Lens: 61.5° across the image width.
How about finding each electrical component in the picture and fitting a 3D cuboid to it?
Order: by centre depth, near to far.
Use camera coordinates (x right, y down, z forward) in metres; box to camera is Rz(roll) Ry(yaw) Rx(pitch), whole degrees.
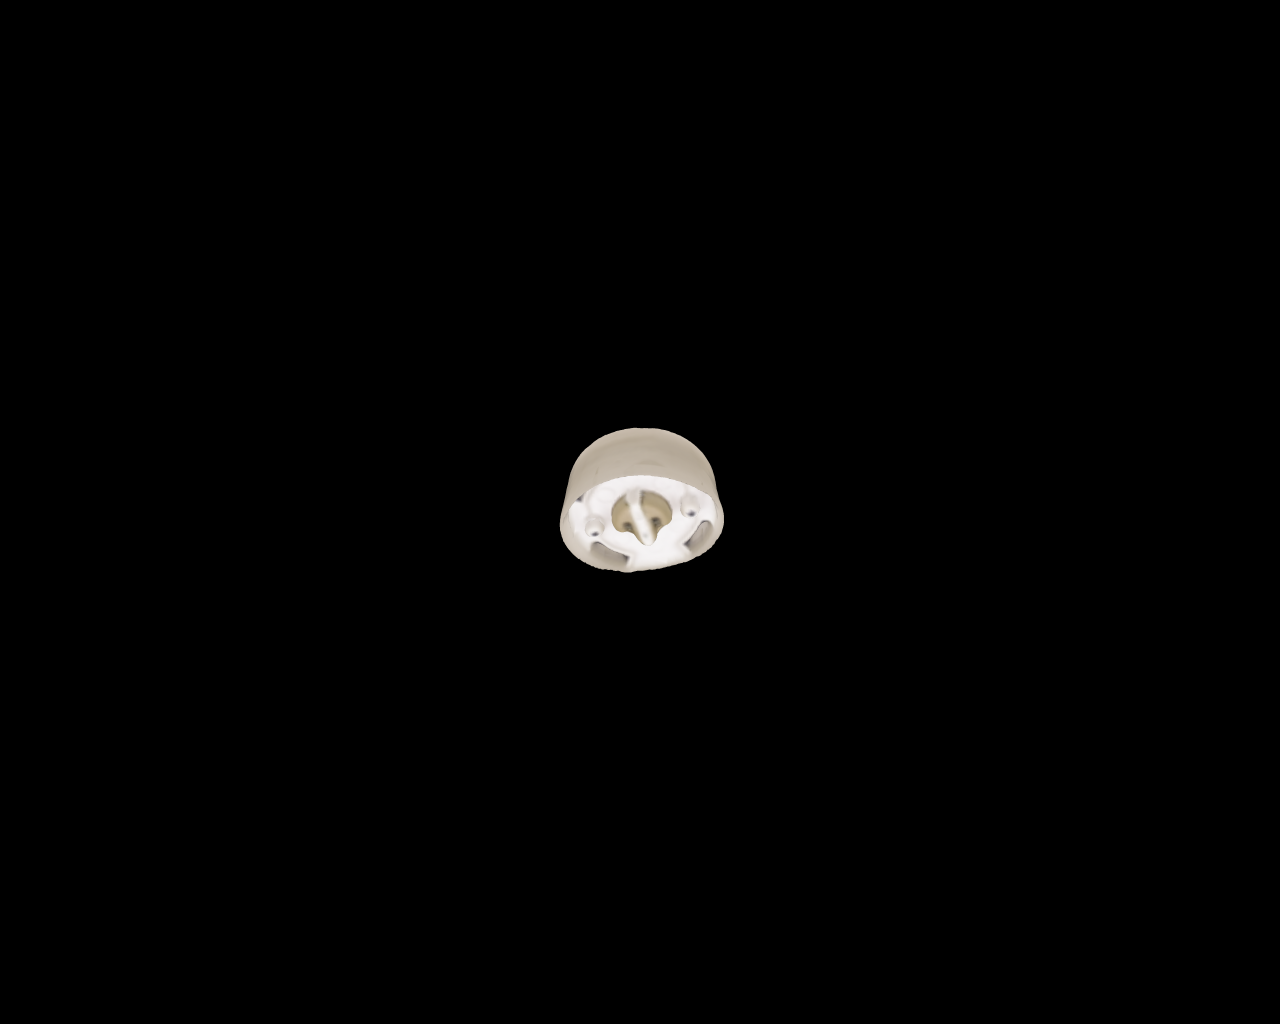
[{"bbox_3d":[0.001,-0.003,0.650,0.099,0.099,0.064,0,41,0],"label":"electrical component"}]
